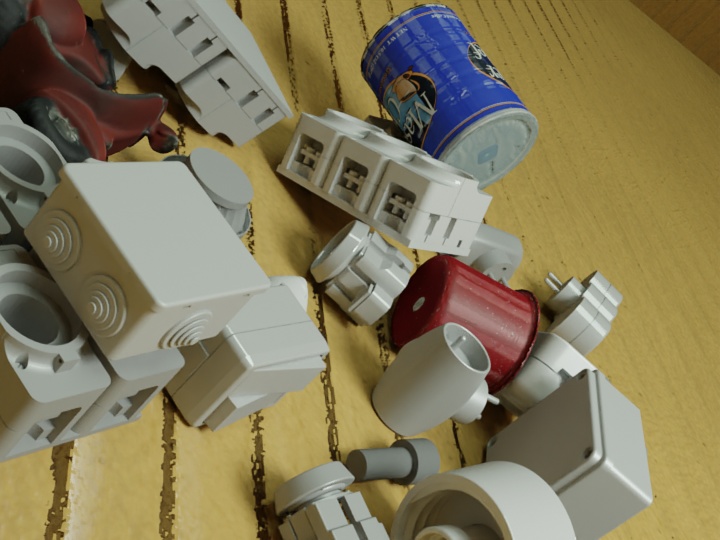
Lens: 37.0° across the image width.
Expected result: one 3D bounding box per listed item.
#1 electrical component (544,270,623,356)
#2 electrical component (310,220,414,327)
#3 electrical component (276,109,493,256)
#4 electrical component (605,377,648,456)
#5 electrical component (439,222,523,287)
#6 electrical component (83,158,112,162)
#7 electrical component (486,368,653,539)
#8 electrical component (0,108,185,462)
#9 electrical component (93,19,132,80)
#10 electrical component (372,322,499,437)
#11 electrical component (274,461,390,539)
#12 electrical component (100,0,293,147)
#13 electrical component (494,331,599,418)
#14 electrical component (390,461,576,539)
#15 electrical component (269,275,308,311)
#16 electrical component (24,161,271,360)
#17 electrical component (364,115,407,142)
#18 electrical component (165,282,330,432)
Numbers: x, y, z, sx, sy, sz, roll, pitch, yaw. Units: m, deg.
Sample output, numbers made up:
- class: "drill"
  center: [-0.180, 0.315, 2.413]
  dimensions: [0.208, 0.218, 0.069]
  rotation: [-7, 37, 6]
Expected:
- class: "electrical component"
  center: [0.211, 0.032, 1.063]
  dimensions: [0.073, 0.052, 0.138]
  rotation: [46, 27, 2]
- class: "electrical component"
  center: [0.000, 0.000, 0.811]
  dimensions: [0.057, 0.058, 0.078]
  rotation: [43, 27, -10]
- class: "electrical component"
  center: [0.021, -0.074, 0.873]
  dimensions: [0.150, 0.061, 0.089]
  rotation: [32, 15, 34]
- class: "electrical component"
  center: [0.194, 0.131, 0.897]
  dimensions: [0.059, 0.053, 0.095]
  rotation: [20, 36, -40]
- class: "electrical component"
  center: [0.118, -0.009, 1.000]
  dimensions: [0.077, 0.044, 0.079]
  rotation: [17, 37, -42]
- class: "electrical component"
  center: [-0.160, -0.032, 0.627]
  dimensions: [0.043, 0.062, 0.043]
  rotation: [33, 29, -21]
- class: "electrical component"
  center: [0.143, 0.141, 0.754]
  dimensions: [0.056, 0.109, 0.108]
  rotation: [41, 27, -13]
- class: "electrical component"
  center: [-0.184, -0.003, 0.555]
  dimensions: [0.186, 0.060, 0.105]
  rotation: [53, 28, 16]
- class: "electrical component"
  center: [-0.189, -0.164, 0.796]
  dimensions: [0.048, 0.048, 0.062]
  rotation: [39, 21, -11]
- class: "electrical component"
  center: [0.063, 0.084, 0.756]
  dimensions: [0.079, 0.077, 0.044]
  rotation: [29, 31, -29]
- class: "electrical component"
  center: [-0.018, 0.141, 0.600]
  dimensions: [0.066, 0.048, 0.055]
  rotation: [1, 57, -54]
- class: "electrical component"
  center: [-0.134, -0.184, 0.816]
  dimensions: [0.186, 0.060, 0.105]
  rotation: [45, 15, -56]
- class: "electrical component"
  center: [0.140, 0.087, 0.847]
  dimensions: [0.054, 0.059, 0.095]
  rotation: [41, -8, -7]
- class: "electrical component"
  center: [0.063, 0.165, 0.615]
  dimensions: [0.060, 0.108, 0.108]
  rotation: [6, 45, -42]
- class: "electrical component"
  center: [-0.055, 0.023, 0.720]
  dimensions: [0.040, 0.040, 0.078]
  rotation: [44, 27, -1]
- class: "electrical component"
  center: [-0.107, -0.006, 0.541]
  dimensions: [0.099, 0.048, 0.100]
  rotation: [53, 28, 15]
- class: "electrical component"
  center: [0.031, -0.094, 0.987]
  dimensions: [0.050, 0.055, 0.089]
  rotation: [3, 48, -53]
- class: "electrical component"
  center: [-0.065, 0.051, 0.642]
  dimensions: [0.061, 0.061, 0.096]
  rotation: [54, 28, 18]
